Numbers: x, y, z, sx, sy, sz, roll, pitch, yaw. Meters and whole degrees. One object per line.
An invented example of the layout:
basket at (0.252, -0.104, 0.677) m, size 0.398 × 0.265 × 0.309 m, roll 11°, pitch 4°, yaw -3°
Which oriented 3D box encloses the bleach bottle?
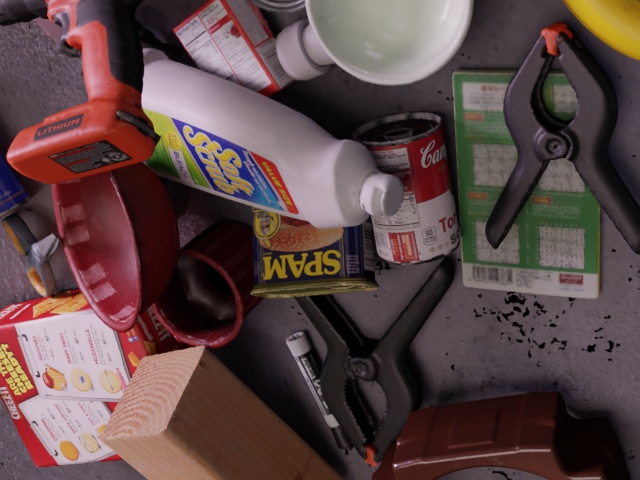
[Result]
bleach bottle at (-0.049, -0.072, 0.811) m, size 0.251 × 0.068 × 0.102 m, roll 20°, pitch 139°, yaw 33°

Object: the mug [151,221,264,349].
mug at (-0.094, 0.043, 0.934) m, size 0.093 × 0.081 × 0.117 m, roll 33°, pitch 125°, yaw 8°

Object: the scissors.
scissors at (-0.266, -0.003, 0.984) m, size 0.096 × 0.016 × 0.202 m, roll 55°, pitch 157°, yaw 10°

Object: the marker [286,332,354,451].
marker at (0.003, 0.140, 0.972) m, size 0.020 × 0.020 × 0.121 m, roll -17°, pitch 106°, yaw 32°

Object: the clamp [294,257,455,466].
clamp at (0.049, 0.098, 0.916) m, size 0.165 × 0.036 × 0.210 m, roll -2°, pitch 110°, yaw 29°

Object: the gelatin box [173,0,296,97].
gelatin box at (-0.066, -0.149, 0.845) m, size 0.073 × 0.030 × 0.089 m, roll -22°, pitch 104°, yaw 51°

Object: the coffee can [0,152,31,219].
coffee can at (-0.351, -0.071, 0.995) m, size 0.103 × 0.102 × 0.140 m, roll -24°, pitch 103°, yaw 34°

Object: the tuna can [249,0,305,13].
tuna can at (-0.026, -0.216, 0.797) m, size 0.086 × 0.033 × 0.086 m, roll 12°, pitch 119°, yaw 22°

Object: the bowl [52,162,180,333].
bowl at (-0.157, -0.010, 0.855) m, size 0.162 × 0.055 × 0.162 m, roll 32°, pitch 131°, yaw 47°

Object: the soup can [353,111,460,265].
soup can at (0.067, -0.039, 0.818) m, size 0.069 × 0.068 × 0.102 m, roll 0°, pitch 115°, yaw 27°

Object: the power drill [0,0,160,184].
power drill at (-0.186, -0.140, 0.791) m, size 0.185 × 0.057 × 0.187 m, roll -12°, pitch 68°, yaw 25°

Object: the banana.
banana at (0.189, -0.180, 0.708) m, size 0.198 × 0.037 × 0.070 m, roll 44°, pitch 107°, yaw -1°

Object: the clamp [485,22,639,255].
clamp at (0.179, -0.064, 0.749) m, size 0.120 × 0.039 × 0.171 m, roll 8°, pitch 117°, yaw 18°

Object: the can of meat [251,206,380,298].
can of meat at (-0.006, 0.001, 0.864) m, size 0.102 × 0.057 × 0.084 m, roll -6°, pitch 81°, yaw 25°

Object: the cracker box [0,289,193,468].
cracker box at (-0.220, 0.132, 1.051) m, size 0.214 × 0.072 × 0.164 m, roll -12°, pitch 108°, yaw 32°

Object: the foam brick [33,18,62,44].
foam brick at (-0.217, -0.211, 0.886) m, size 0.078 × 0.051 × 0.053 m, roll 45°, pitch 126°, yaw 0°

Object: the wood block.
wood block at (-0.082, 0.196, 0.952) m, size 0.090 × 0.090 × 0.206 m, roll -15°, pitch 128°, yaw 41°
